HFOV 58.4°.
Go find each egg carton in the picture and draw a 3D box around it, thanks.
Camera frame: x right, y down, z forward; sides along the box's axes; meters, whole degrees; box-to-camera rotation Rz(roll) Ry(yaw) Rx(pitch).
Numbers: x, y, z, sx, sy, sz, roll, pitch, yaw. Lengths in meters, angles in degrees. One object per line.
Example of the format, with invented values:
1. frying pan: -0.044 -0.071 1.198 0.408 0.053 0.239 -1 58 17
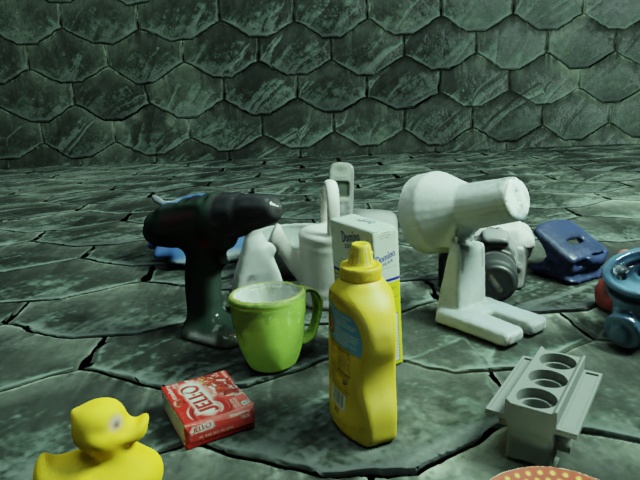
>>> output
1. egg carton: 0.332 0.002 1.099 0.150 0.069 0.107 3 16 17

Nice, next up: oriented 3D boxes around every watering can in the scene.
1. watering can: 0.009 0.004 0.893 0.173 0.194 0.100 -9 17 -25

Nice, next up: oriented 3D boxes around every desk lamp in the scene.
1. desk lamp: 0.212 0.011 0.806 0.118 0.214 0.202 -14 20 -37

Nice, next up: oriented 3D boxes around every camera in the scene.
1. camera: 0.260 0.038 0.915 0.143 0.101 0.137 2 16 13

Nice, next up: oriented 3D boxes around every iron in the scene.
1. iron: -0.211 -0.032 1.147 0.259 0.141 0.118 -9 17 -23

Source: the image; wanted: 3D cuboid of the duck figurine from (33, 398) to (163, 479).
1. duck figurine: -0.191 0.178 0.490 0.105 0.086 0.077 -5 16 -11

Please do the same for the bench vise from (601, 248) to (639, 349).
1. bench vise: 0.447 0.016 0.751 0.121 0.220 0.208 11 20 38

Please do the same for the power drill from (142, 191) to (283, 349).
1. power drill: -0.141 0.034 0.776 0.228 0.208 0.076 7 18 30

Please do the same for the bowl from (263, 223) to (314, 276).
1. bowl: -0.044 0.022 1.056 0.167 0.075 0.167 -2 16 1

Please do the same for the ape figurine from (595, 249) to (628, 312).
1. ape figurine: 0.444 0.059 0.835 0.078 0.092 0.075 -13 19 -35

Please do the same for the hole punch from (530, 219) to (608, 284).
1. hole punch: 0.435 0.017 0.991 0.109 0.091 0.100 -11 18 -29

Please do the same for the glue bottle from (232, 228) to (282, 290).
1. glue bottle: -0.093 0.034 0.835 0.078 0.173 0.037 -7 16 -18

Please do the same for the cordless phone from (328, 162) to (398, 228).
1. cordless phone: 0.080 -0.061 1.136 0.147 0.185 0.094 0 16 5
